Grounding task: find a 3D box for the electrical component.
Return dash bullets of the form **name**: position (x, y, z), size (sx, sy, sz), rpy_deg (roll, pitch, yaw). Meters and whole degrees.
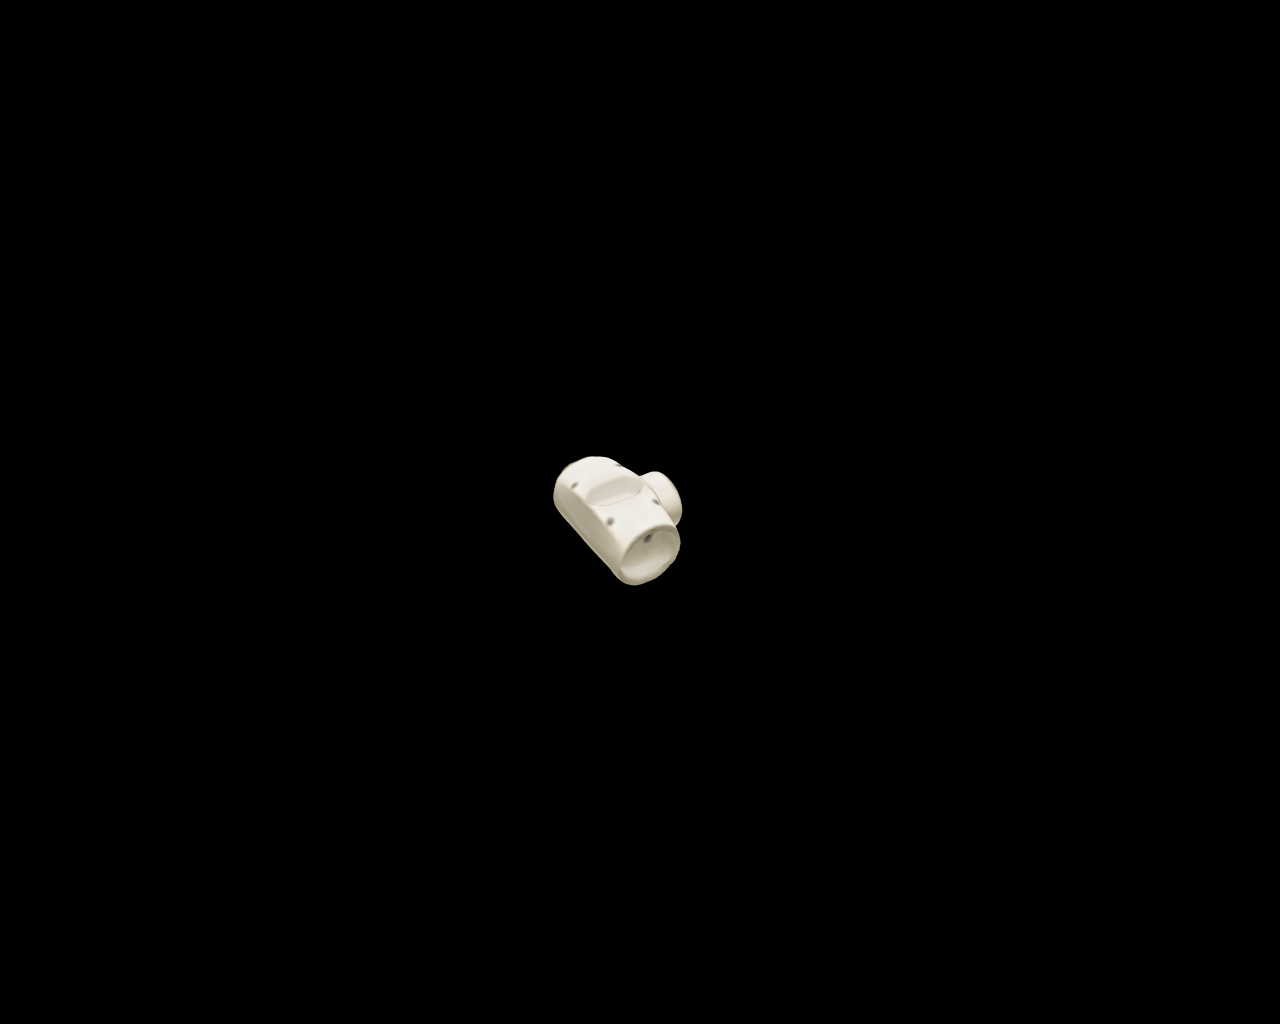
- **electrical component**: position (0.001, -0.003, 0.650), size (0.079, 0.043, 0.077), rpy_deg (-22, 45, -23)
